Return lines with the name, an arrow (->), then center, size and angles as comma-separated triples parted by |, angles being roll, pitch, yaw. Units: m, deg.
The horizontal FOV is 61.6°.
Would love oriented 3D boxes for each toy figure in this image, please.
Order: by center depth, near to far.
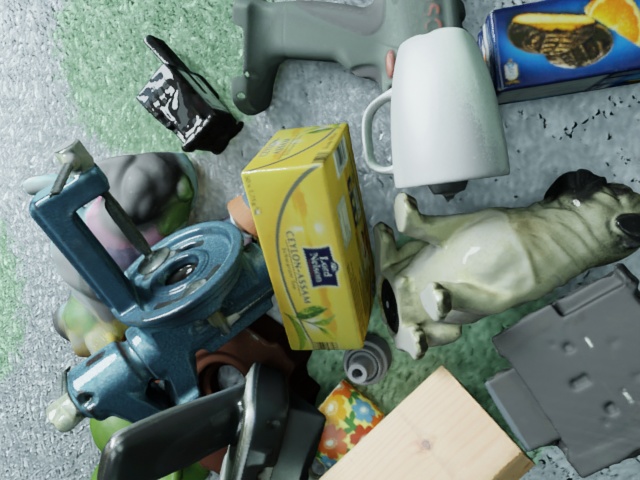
toy figure -> -0.079, -0.009, 0.530 | 0.064, 0.058, 0.154 | 43, 101, 3

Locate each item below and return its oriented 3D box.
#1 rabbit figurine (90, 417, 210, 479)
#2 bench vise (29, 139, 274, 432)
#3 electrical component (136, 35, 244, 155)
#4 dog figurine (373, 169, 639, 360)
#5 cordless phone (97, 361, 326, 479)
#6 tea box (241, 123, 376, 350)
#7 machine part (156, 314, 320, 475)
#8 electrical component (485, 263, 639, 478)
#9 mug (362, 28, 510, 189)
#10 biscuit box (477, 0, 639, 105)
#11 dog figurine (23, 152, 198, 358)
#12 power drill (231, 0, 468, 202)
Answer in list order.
rabbit figurine -> -0.208, 0.245, 0.569 | 0.159, 0.121, 0.170 | -1, 81, 15
bench vise -> -0.150, 0.038, 0.429 | 0.224, 0.129, 0.240 | -30, 122, -7
electrical component -> -0.138, -0.141, 0.525 | 0.119, 0.075, 0.048 | 46, 106, 4
dog figurine -> 0.152, 0.023, 0.450 | 0.191, 0.172, 0.121 | -8, 75, -12
cordless phone -> -0.092, 0.186, 0.425 | 0.089, 0.184, 0.146 | 25, 106, 35
tea box -> -0.001, -0.001, 0.453 | 0.068, 0.098, 0.169 | -3, 118, 17
machine part -> -0.091, 0.149, 0.549 | 0.180, 0.056, 0.179 | 2, 97, 17
electrical component -> 0.194, 0.097, 0.390 | 0.134, 0.058, 0.115 | -40, 67, 24
mug -> 0.082, -0.093, 0.399 | 0.110, 0.081, 0.107 | -1, 96, 40
biscuit box -> 0.226, -0.150, 0.398 | 0.203, 0.059, 0.062 | -8, 92, 8
dog figurine -> -0.196, 0.032, 0.548 | 0.192, 0.108, 0.219 | -10, 97, 16
power drill -> 0.027, -0.150, 0.470 | 0.208, 0.086, 0.231 | 3, 98, 22
